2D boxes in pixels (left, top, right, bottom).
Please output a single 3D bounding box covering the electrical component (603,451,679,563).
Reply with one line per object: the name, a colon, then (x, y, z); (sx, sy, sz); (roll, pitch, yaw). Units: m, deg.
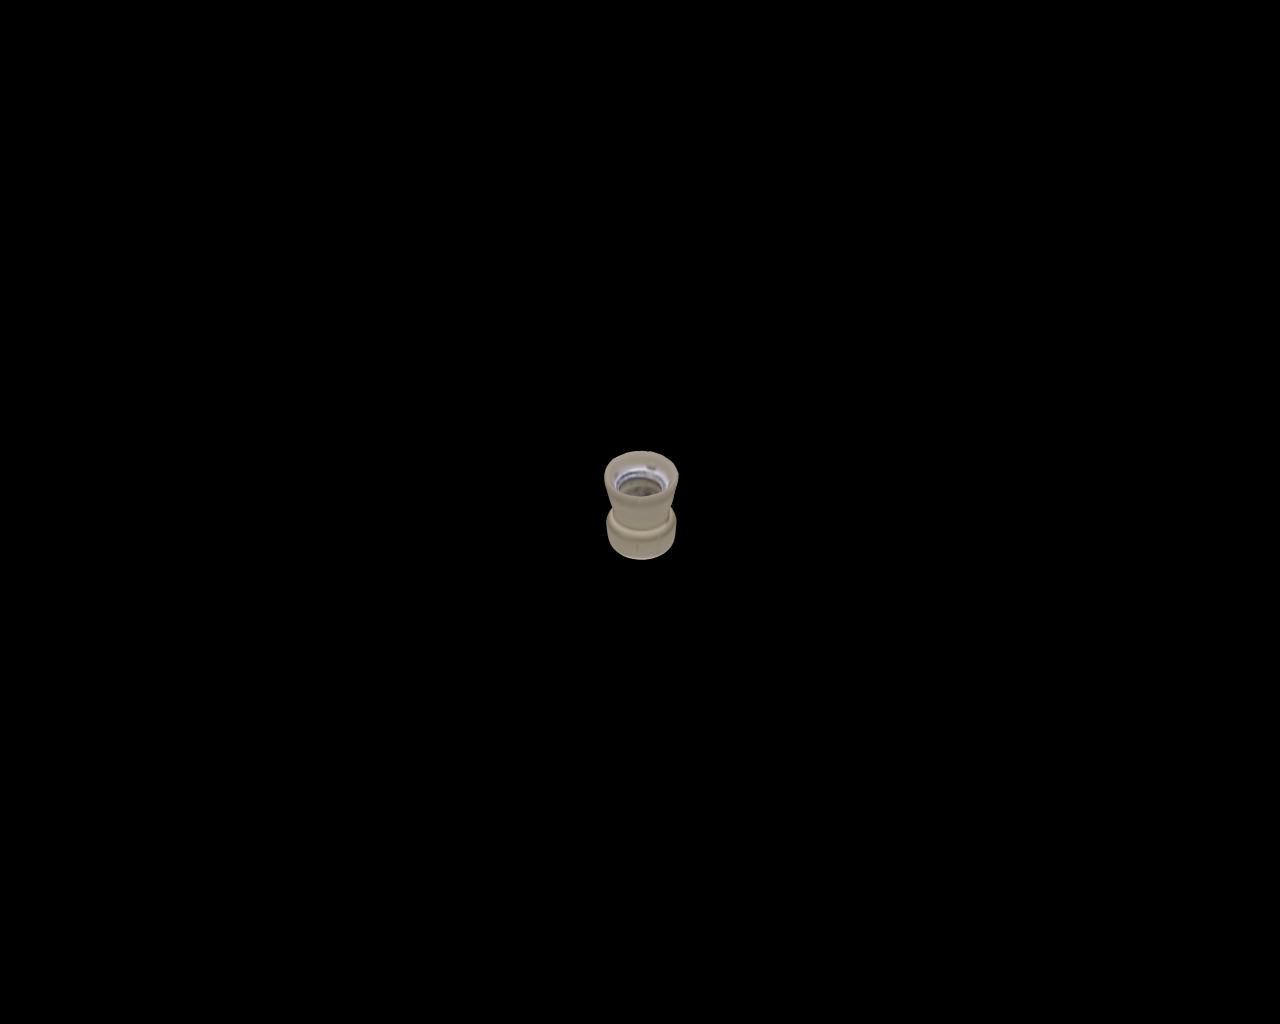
electrical component: (0.001, -0.003, 0.650); (0.045, 0.055, 0.045); (0, 42, 0)
